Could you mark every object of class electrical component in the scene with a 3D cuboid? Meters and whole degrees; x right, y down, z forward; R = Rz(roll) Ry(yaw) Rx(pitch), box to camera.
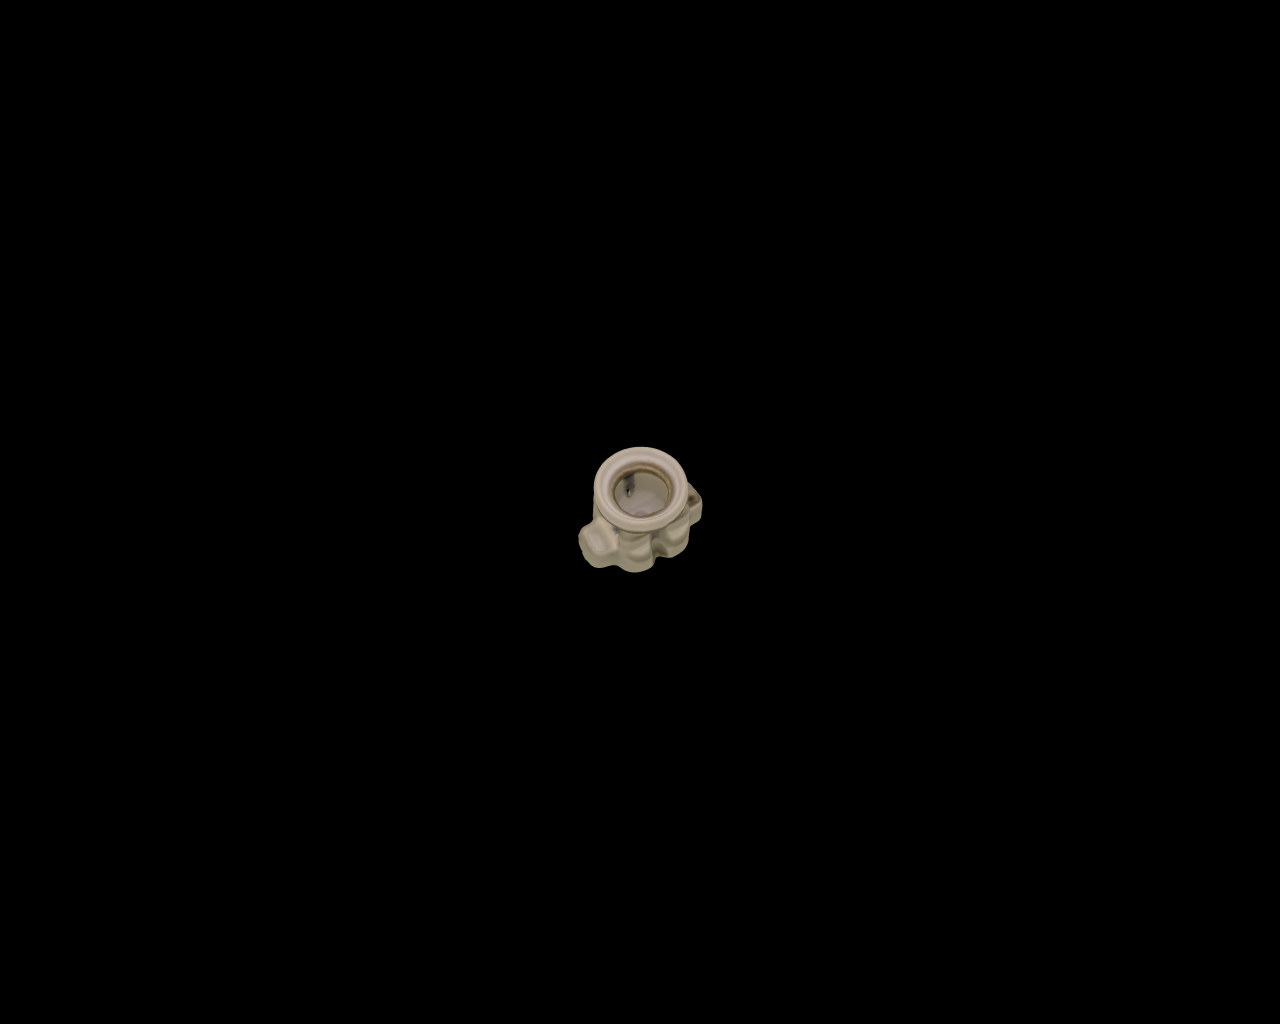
[{"bbox_3d":[0.001,-0.003,0.650,0.078,0.058,0.056,-25,-27,-14],"label":"electrical component"}]
